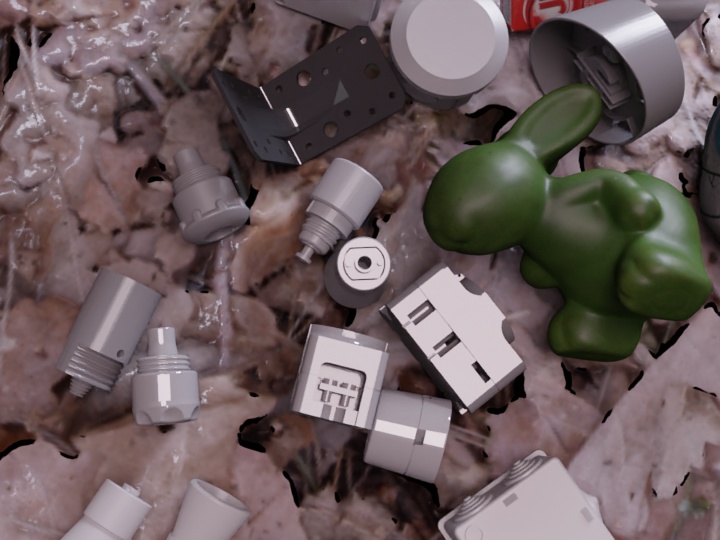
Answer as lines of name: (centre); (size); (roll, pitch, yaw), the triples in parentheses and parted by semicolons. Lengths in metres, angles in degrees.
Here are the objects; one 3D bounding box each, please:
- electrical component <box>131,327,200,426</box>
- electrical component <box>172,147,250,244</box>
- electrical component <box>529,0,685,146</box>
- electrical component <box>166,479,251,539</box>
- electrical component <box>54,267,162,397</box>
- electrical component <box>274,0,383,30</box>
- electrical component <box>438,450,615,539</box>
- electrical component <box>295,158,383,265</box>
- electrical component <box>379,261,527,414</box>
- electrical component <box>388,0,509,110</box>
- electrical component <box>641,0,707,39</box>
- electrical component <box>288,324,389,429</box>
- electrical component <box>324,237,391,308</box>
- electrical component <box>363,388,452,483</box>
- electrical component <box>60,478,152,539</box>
electrical component: (-0.127, 0.069, 0.697); (0.043, 0.043, 0.062); (-5, 81, -6)
electrical component: (-0.105, -0.051, 0.716); (0.048, 0.048, 0.062); (-23, 78, -8)
electrical component: (0.169, -0.133, 0.727); (0.064, 0.099, 0.099); (-26, 85, -15)
electrical component: (-0.104, 0.172, 0.686); (0.044, 0.044, 0.065); (29, 85, -1)
electrical component: (-0.166, 0.044, 0.696); (0.043, 0.043, 0.081); (25, 81, -1)
electrical component: (-0.015, -0.213, 0.712); (0.078, 0.113, 0.057); (19, 78, -2)
electrical component: (0.113, 0.178, 0.700); (0.100, 0.048, 0.099); (-34, 86, -9)
electrical component: (-0.017, -0.039, 0.723); (0.040, 0.040, 0.078); (33, 80, 0)
electrical component: (0.064, 0.043, 0.714); (0.056, 0.050, 0.089); (-38, 87, -9)
electrical component: (0.058, -0.153, 0.741); (0.080, 0.051, 0.080); (1, 82, -5)
electrical component: (0.210, -0.215, 0.760); (0.054, 0.059, 0.095); (-2, 82, -5)
electrical component: (-0.014, 0.068, 0.683); (0.050, 0.089, 0.055); (14, 81, -3)
electrical component: (0.000, 0.000, 0.707); (0.044, 0.065, 0.044); (1, 82, -5)
electrical component: (0.030, 0.106, 0.701); (0.047, 0.055, 0.055); (14, 81, 0)
electrical component: (-0.163, 0.166, 0.681); (0.044, 0.044, 0.065); (33, 76, 0)
